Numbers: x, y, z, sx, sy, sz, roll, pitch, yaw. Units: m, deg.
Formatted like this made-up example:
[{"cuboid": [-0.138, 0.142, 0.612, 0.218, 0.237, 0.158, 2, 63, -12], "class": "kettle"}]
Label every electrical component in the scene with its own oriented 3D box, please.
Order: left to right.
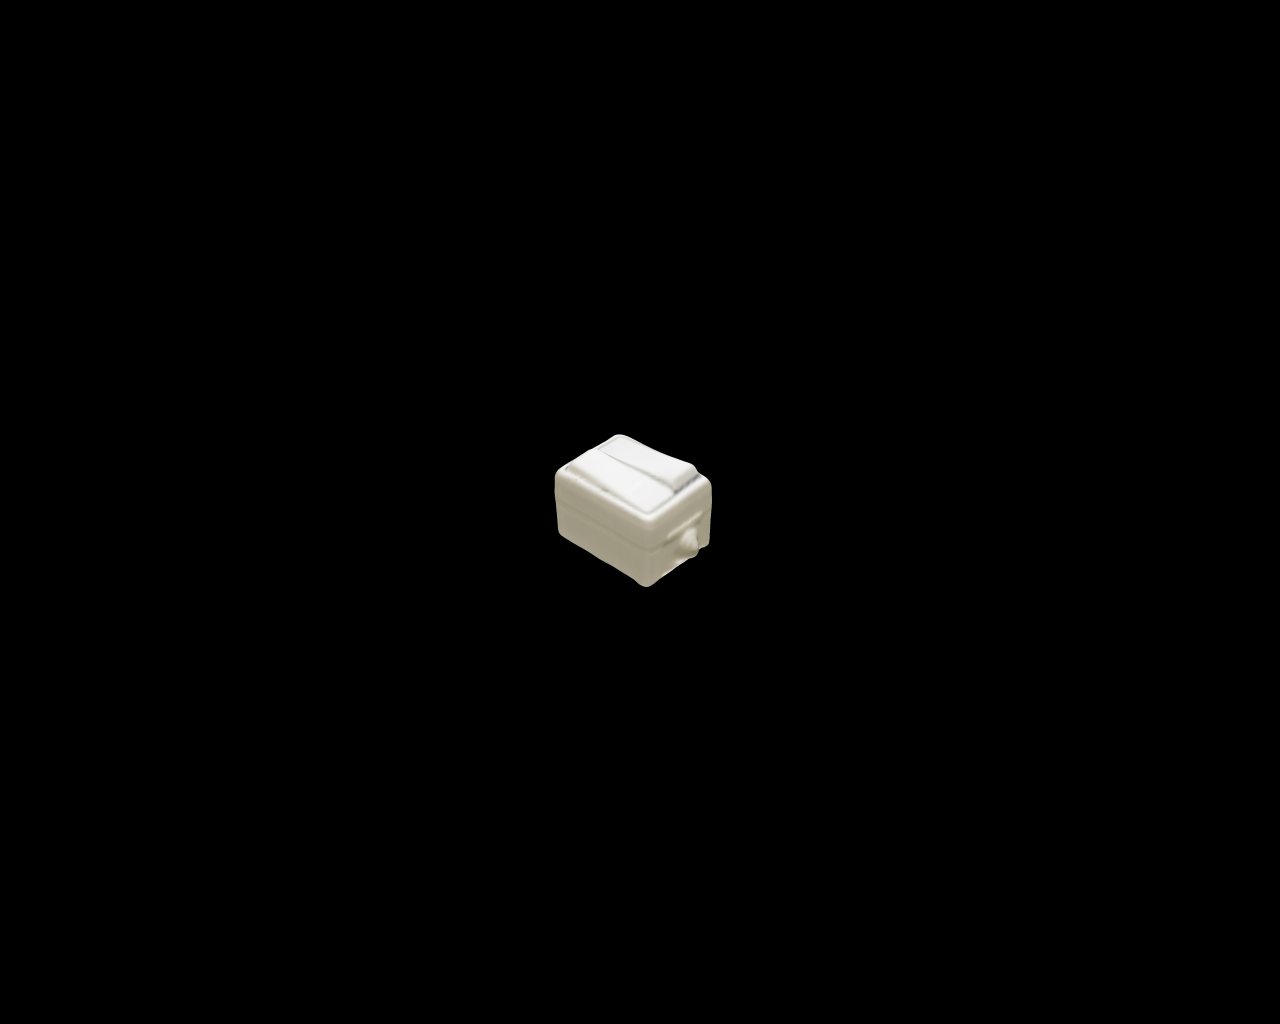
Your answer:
[{"cuboid": [0.001, -0.003, 0.650, 0.096, 0.061, 0.062, 30, 46, 33], "class": "electrical component"}]
